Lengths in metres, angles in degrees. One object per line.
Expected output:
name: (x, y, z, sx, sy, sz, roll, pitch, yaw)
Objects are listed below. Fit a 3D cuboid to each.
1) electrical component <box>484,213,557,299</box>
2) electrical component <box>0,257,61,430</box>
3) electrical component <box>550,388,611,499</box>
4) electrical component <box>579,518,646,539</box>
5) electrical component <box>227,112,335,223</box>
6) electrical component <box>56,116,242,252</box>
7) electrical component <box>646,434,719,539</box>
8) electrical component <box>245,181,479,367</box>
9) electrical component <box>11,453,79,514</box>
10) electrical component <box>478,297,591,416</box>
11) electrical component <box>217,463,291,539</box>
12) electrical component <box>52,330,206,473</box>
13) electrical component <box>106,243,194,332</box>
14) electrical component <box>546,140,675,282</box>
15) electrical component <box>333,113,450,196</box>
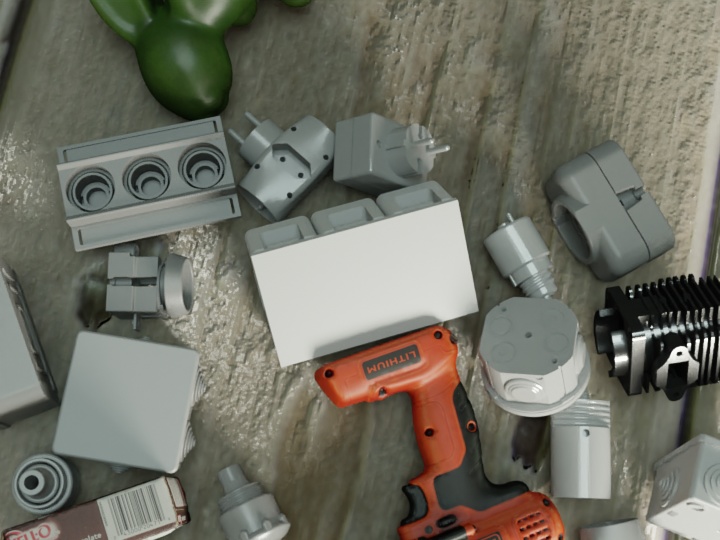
electrical component: (0.126, -0.004, 0.816, 0.040, 0.040, 0.078, -28, 81, -8)
electrical component: (-0.263, 0.053, 0.765, 0.057, 0.078, 0.113, -21, 80, -9)
electrical component: (0.162, 0.126, 0.789, 0.043, 0.043, 0.081, 3, 78, -2)
electrical component: (0.204, 0.217, 0.772, 0.079, 0.044, 0.077, -9, 79, -6)
electrical component: (-0.065, -0.088, 0.822, 0.079, 0.043, 0.077, 42, 79, 6)
electrical component: (-0.155, -0.061, 0.802, 0.121, 0.063, 0.078, -12, 79, -6)
electrical component: (0.260, 0.164, 0.760, 0.100, 0.099, 0.048, 21, 65, 2)
electrical component: (0.000, 0.000, 0.786, 0.150, 0.061, 0.089, -16, 112, -6)
electrical component: (-0.223, 0.150, 0.754, 0.043, 0.062, 0.043, 1, 77, -3)
electrical component: (0.126, 0.062, 0.784, 0.080, 0.051, 0.080, -9, 49, 11)
electrical component: (-0.082, 0.170, 0.768, 0.048, 0.048, 0.062, -25, 73, -8)
electrical component: (-0.165, 0.096, 0.775, 0.100, 0.048, 0.099, 10, 78, -1)
electrical component: (-0.154, 0.012, 0.796, 0.055, 0.048, 0.066, -1, 78, 5)
electrical component: (0.186, -0.042, 0.821, 0.059, 0.053, 0.095, -28, 81, -8)
electrical component: (0.030, -0.087, 0.799, 0.077, 0.066, 0.047, -8, 74, 41)
